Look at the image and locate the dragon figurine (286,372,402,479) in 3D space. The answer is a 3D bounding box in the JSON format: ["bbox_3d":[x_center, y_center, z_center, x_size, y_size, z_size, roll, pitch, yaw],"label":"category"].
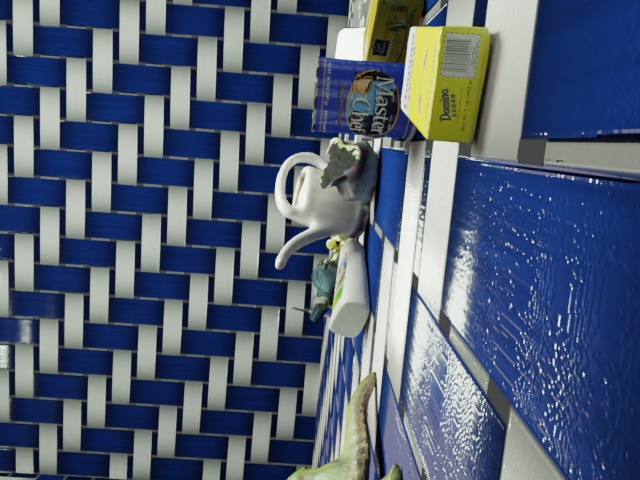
[{"bbox_3d":[0.045,0.350,0.695,0.239,0.121,0.419,-35,24,57],"label":"dragon figurine"}]

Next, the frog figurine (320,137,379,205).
[{"bbox_3d":[0.083,-0.136,1.085,0.158,0.122,0.140,29,-131,-52],"label":"frog figurine"}]

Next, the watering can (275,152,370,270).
[{"bbox_3d":[0.003,-0.058,1.145,0.102,0.224,0.356,123,157,-47],"label":"watering can"}]
